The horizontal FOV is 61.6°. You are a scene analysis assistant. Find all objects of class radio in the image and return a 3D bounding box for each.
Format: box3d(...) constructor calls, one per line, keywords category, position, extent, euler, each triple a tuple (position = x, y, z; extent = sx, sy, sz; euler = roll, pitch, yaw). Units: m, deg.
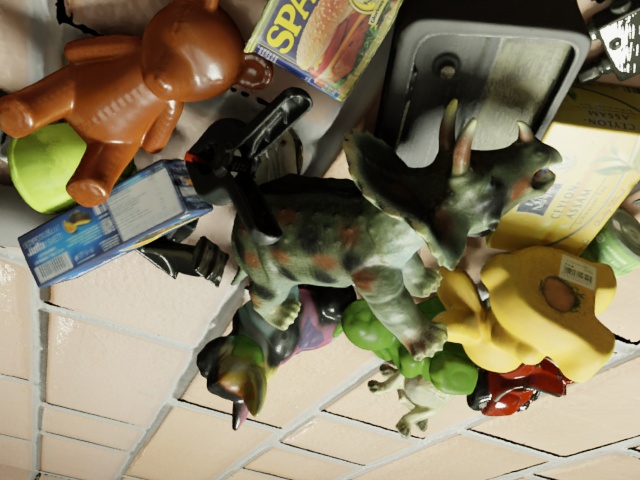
box3d(category="radio", position=(0.115, -0.103, 0.464), extent=(0.131, 0.073, 0.229), euler=(9, 142, 1))

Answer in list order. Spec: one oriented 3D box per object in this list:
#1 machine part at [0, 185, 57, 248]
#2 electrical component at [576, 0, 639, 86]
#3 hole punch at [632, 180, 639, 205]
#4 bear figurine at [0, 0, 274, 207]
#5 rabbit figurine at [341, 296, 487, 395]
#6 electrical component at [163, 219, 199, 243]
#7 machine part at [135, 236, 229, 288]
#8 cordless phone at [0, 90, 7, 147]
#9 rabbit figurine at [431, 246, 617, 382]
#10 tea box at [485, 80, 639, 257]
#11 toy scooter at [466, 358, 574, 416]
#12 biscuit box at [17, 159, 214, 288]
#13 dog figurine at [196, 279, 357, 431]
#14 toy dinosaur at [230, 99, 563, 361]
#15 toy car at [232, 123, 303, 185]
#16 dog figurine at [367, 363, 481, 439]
box3d(category="machine part", position=(-0.361, -0.028, 0.657), extent=(0.243, 0.079, 0.079), euler=(6, 142, 6))
box3d(category="electrical component", position=(0.240, -0.157, 0.412), extent=(0.094, 0.021, 0.063), euler=(-20, 133, 33))
box3d(category="hole punch", position=(0.344, -0.071, 0.450), extent=(0.142, 0.092, 0.116), euler=(0, 165, -18))
box3d(category="bear figurine", position=(-0.149, -0.124, 0.451), extent=(0.196, 0.132, 0.120), euler=(-12, 128, 34))
box3d(category="rabbit figurine", position=(0.108, 0.112, 0.696), extent=(0.170, 0.121, 0.159), euler=(18, 173, -5))
box3d(category="electrical component", position=(-0.177, -0.037, 0.632), extent=(0.075, 0.048, 0.119), euler=(29, 140, -24))
box3d(category="machine part", position=(-0.165, 0.017, 0.609), extent=(0.139, 0.039, 0.084), euler=(8, 144, 36))
box3d(category="cordless phone", position=(-0.384, -0.069, 0.522), extent=(0.088, 0.184, 0.146), euler=(25, 140, -26))
box3d(category="rabbit figurine", position=(0.195, 0.090, 0.558), extent=(0.162, 0.122, 0.173), euler=(14, 148, 1))
box3d(category="tea box", position=(0.226, -0.060, 0.503), extent=(0.098, 0.068, 0.169), euler=(7, 143, 2))
box3d(category="toy scooter", position=(0.318, 0.226, 0.847), extent=(0.135, 0.075, 0.183), euler=(9, 138, -2))
box3d(category="biscuit box", position=(-0.215, -0.016, 0.561), extent=(0.203, 0.063, 0.059), euler=(-23, 90, 18))
box3d(category="dog figurine", position=(-0.050, 0.133, 0.685), extent=(0.191, 0.219, 0.108), euler=(24, 143, -17))
box3d(category="toy dinosaur", position=(-0.003, -0.004, 0.490), extent=(0.405, 0.131, 0.192), euler=(-5, 125, 38))
box3d(category="toy car", position=(-0.055, -0.044, 0.590), extent=(0.074, 0.056, 0.201), euler=(5, 142, 5))
box3d(category="dog figurine", position=(0.193, 0.201, 0.838), extent=(0.190, 0.172, 0.121), euler=(-43, 81, 19))
